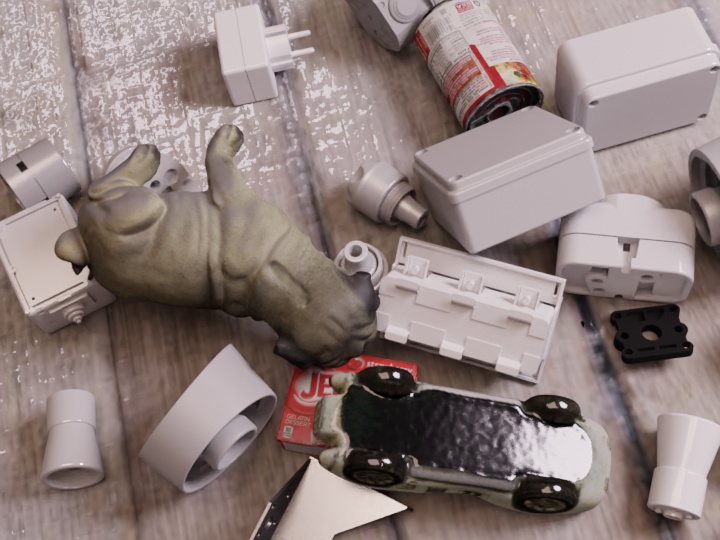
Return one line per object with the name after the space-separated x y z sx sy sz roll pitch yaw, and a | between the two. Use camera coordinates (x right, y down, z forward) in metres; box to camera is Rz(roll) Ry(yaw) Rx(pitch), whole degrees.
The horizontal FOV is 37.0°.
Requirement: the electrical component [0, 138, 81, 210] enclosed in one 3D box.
-0.258 -0.073 0.864 0.047 0.055 0.055 -36 66 -15 | electrical component

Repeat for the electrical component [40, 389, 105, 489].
-0.207 0.119 0.772 0.044 0.044 0.065 -11 59 1 | electrical component

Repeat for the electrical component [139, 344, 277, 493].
-0.106 0.102 0.739 0.064 0.099 0.099 41 75 15 | electrical component

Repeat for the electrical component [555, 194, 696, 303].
0.193 -0.016 0.783 0.095 0.053 0.059 6 65 10 | electrical component

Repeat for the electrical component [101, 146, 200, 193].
-0.166 -0.063 0.840 0.058 0.078 0.057 -46 47 -14 | electrical component

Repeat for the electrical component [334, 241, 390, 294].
0.000 0.000 0.793 0.043 0.062 0.043 -3 64 5 | electrical component

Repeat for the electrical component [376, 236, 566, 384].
0.075 0.031 0.762 0.121 0.063 0.078 15 108 14 | electrical component

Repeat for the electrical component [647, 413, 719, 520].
0.214 0.133 0.716 0.044 0.044 0.065 13 71 13 | electrical component

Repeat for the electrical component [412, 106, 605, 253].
0.106 -0.068 0.788 0.109 0.056 0.108 -23 21 -4 | electrical component

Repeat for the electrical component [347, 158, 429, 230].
0.024 -0.055 0.828 0.062 0.043 0.043 35 73 19 | electrical component

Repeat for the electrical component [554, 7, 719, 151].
0.213 -0.144 0.830 0.113 0.078 0.057 -16 61 -1 | electrical component

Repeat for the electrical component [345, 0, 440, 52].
0.027 -0.224 0.890 0.051 0.080 0.080 -41 67 -7 | electrical component

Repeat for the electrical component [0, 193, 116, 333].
-0.231 0.002 0.824 0.062 0.061 0.096 -27 72 -7 | electrical component

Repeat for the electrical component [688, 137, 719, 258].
0.270 -0.045 0.761 0.060 0.108 0.108 -20 64 4 | electrical component

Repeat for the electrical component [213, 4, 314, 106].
-0.077 -0.183 0.900 0.077 0.047 0.065 -12 63 1 | electrical component
